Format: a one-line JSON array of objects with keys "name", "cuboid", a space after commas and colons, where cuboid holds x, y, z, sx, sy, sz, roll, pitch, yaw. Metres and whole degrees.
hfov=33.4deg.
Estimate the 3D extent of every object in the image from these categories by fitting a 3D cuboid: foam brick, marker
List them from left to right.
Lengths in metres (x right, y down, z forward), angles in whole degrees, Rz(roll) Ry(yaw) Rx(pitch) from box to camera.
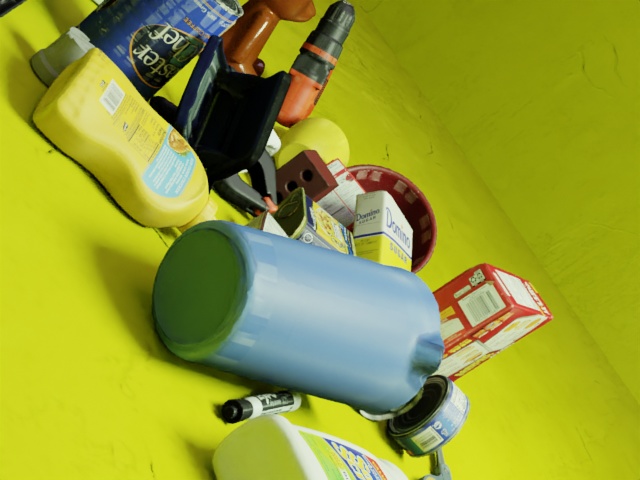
[{"name": "marker", "cuboid": [-0.047, 0.134, 0.859, 0.020, 0.020, 0.121, 57, 16, 15]}, {"name": "foam brick", "cuboid": [-0.027, -0.062, 1.238, 0.053, 0.078, 0.051, 55, 14, 6]}]

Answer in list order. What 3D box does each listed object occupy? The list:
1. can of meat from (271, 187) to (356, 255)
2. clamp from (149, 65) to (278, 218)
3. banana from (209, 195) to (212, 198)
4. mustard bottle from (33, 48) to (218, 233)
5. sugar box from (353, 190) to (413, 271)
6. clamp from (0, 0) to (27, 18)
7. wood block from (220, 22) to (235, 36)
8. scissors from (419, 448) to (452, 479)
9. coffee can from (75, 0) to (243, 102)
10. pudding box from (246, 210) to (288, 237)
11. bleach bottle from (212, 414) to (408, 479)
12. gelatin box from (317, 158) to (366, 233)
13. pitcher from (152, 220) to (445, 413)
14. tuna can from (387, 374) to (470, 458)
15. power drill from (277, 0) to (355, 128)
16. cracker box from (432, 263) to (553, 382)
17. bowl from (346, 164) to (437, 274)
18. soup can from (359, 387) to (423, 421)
[{"name": "can of meat", "cuboid": [-0.008, 0.001, 1.171, 0.084, 0.057, 0.102, 39, 20, -21]}, {"name": "clamp", "cuboid": [-0.106, -0.098, 1.127, 0.120, 0.039, 0.171, -22, 83, -34]}, {"name": "banana", "cuboid": [-0.169, -0.098, 0.987, 0.197, 0.037, 0.070, 51, -7, -14]}, {"name": "mustard bottle", "cuboid": [-0.152, -0.067, 0.912, 0.191, 0.058, 0.096, 47, 34, -24]}, {"name": "sugar box", "cuboid": [0.070, 0.039, 1.218, 0.093, 0.048, 0.176, 52, 37, -48]}, {"name": "clamp", "cuboid": [-0.251, -0.255, 0.998, 0.210, 0.164, 0.036, 44, -39, 48]}, {"name": "wood block", "cuboid": [-0.199, -0.323, 1.286, 0.206, 0.090, 0.091, 48, 16, -19]}, {"name": "scissors", "cuboid": [0.119, 0.241, 1.114, 0.096, 0.016, 0.202, 43, 18, -32]}, {"name": "coffee can", "cuboid": [-0.161, -0.214, 1.051, 0.102, 0.140, 0.103, 46, 15, -17]}, {"name": "pudding box", "cuboid": [-0.044, 0.030, 1.061, 0.090, 0.039, 0.113, 50, 14, -14]}, {"name": "bleach bottle", "cuboid": [0.015, 0.195, 0.830, 0.103, 0.068, 0.250, 60, 14, 23]}, {"name": "gelatin box", "cuboid": [0.017, -0.045, 1.290, 0.089, 0.073, 0.030, 52, -27, 9]}, {"name": "pitcher", "cuboid": [-0.025, 0.061, 0.881, 0.242, 0.149, 0.145, 21, 42, -48]}, {"name": "tuna can", "cuboid": [0.110, 0.179, 1.091, 0.033, 0.086, 0.086, 47, 17, -16]}, {"name": "power drill", "cuboid": [-0.011, -0.238, 1.478, 0.057, 0.184, 0.187, 31, 2, -2]}, {"name": "cracker box", "cuboid": [0.180, 0.105, 1.312, 0.072, 0.164, 0.213, 61, 17, 19]}, {"name": "bowl", "cuboid": [0.063, -0.012, 1.338, 0.162, 0.161, 0.055, 57, -27, 13]}, {"name": "soup can", "cuboid": [0.056, 0.124, 1.090, 0.068, 0.068, 0.102, 38, 21, -43]}]
